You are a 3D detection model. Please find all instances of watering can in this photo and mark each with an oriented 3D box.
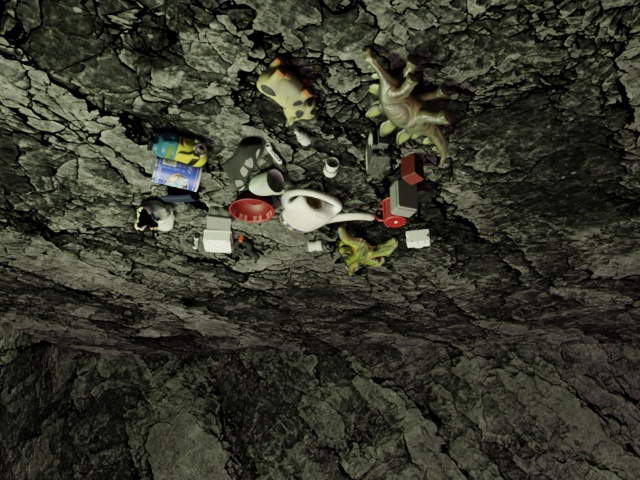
[{"bbox_3d":[0.006,-0.092,1.831,0.346,0.106,0.221,19,148,-28],"label":"watering can"}]

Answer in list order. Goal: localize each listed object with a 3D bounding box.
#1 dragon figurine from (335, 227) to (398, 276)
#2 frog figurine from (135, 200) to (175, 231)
[{"bbox_3d":[0.197,0.026,2.089,0.243,0.124,0.402,-17,153,-3],"label":"dragon figurine"},{"bbox_3d":[-0.590,-0.090,1.893,0.136,0.123,0.161,-25,179,26],"label":"frog figurine"}]
